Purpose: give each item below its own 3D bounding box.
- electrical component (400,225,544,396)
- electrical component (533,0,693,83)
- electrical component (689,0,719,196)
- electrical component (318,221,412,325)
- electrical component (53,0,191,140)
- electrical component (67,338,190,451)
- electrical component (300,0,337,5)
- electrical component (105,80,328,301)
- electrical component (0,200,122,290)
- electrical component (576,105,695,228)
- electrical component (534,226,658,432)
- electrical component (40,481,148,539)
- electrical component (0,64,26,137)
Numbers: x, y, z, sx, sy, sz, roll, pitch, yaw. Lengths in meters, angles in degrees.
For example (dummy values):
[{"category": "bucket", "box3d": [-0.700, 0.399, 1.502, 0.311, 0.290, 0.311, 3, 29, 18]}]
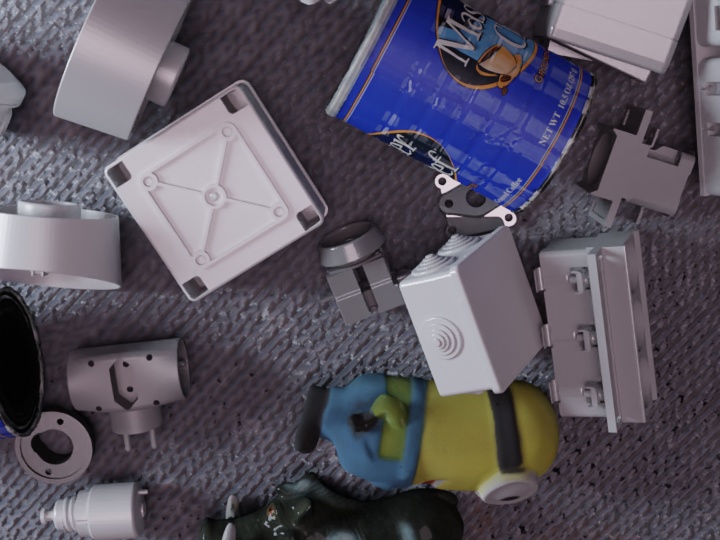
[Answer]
[{"category": "electrical component", "box3d": [0.076, 0.028, 0.719, 0.048, 0.100, 0.099, -14, 103, 34]}, {"category": "electrical component", "box3d": [0.154, -0.163, 0.694, 0.096, 0.061, 0.061, 17, 102, -4]}, {"category": "electrical component", "box3d": [0.273, -0.145, 0.682, 0.105, 0.060, 0.186, -12, 103, -19]}, {"category": "electrical component", "box3d": [0.000, 0.000, 0.739, 0.066, 0.048, 0.055, -20, 110, 4]}, {"category": "electrical component", "box3d": [-0.143, -0.134, 0.678, 0.060, 0.108, 0.108, 24, 102, -12]}, {"category": "electrical component", "box3d": [-0.160, 0.090, 0.759, 0.077, 0.043, 0.079, -6, 103, 1]}, {"category": "electrical component", "box3d": [-0.001, -0.218, 0.660, 0.121, 0.079, 0.063, -33, 126, -14]}, {"category": "electrical component", "box3d": [-0.094, -0.053, 0.720, 0.109, 0.056, 0.108, -31, 101, 6]}, {"category": "electrical component", "box3d": [-0.206, -0.013, 0.710, 0.099, 0.099, 0.064, 5, 97, -1]}, {"category": "electrical component", "box3d": [0.187, -0.067, 0.727, 0.064, 0.042, 0.081, 16, 103, -7]}, {"category": "electrical component", "box3d": [0.161, 0.039, 0.735, 0.063, 0.079, 0.121, -3, 104, 27]}, {"category": "electrical component", "box3d": [-0.191, 0.176, 0.780, 0.078, 0.040, 0.040, -4, 103, 1]}, {"category": "electrical component", "box3d": [-0.263, -0.114, 0.695, 0.080, 0.080, 0.051, 29, 106, -6]}]
